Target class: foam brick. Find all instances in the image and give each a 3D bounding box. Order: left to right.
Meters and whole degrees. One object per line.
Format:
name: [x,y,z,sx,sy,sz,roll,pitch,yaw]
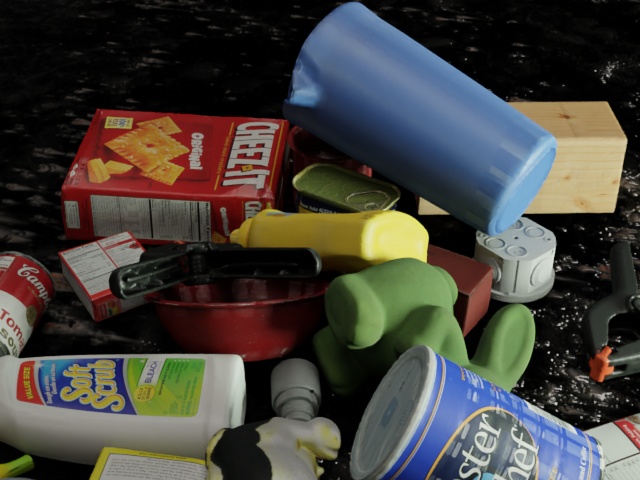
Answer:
foam brick: [0.110,0.045,0.965,0.078,0.051,0.052,21,39,28]

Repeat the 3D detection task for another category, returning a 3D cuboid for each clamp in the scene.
clamp: [-0.111,0.021,0.896,0.164,0.036,0.210,-5,5,-22]
clamp: [0.278,0.062,0.952,0.171,0.039,0.120,-28,43,-34]

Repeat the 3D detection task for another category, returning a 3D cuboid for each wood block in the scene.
wood block: [0.203,-0.087,1.121,0.206,0.090,0.091,-1,34,-1]

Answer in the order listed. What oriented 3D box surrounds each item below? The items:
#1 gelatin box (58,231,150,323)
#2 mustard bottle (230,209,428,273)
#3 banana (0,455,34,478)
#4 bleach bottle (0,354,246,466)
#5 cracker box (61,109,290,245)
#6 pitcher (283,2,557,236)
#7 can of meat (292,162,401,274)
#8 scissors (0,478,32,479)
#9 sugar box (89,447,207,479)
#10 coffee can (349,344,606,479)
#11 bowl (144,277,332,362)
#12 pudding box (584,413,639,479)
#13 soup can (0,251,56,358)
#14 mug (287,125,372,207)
gelatin box: [-0.194,0.033,1.000,0.073,0.030,0.089,-20,39,-25]
mustard bottle: [-0.006,0.002,0.951,0.192,0.058,0.096,3,-3,39]
banana: [-0.319,0.173,0.797,0.198,0.037,0.069,9,13,8]
bleach bottle: [-0.187,0.134,0.829,0.251,0.068,0.102,0,35,4]
cracker box: [-0.144,-0.067,1.106,0.213,0.072,0.164,3,35,3]
pitcher: [0.100,-0.114,1.005,0.243,0.145,0.149,35,83,19]
can of meat: [0.024,-0.016,1.023,0.102,0.084,0.057,20,39,27]
scissors: [-0.267,0.183,0.743,0.201,0.016,0.096,21,47,-4]
sugar box: [-0.128,0.222,0.717,0.093,0.048,0.176,6,39,8]
coffee can: [0.105,0.148,0.726,0.140,0.103,0.102,29,35,-9]
bowl: [-0.065,0.067,0.898,0.162,0.055,0.162,-3,5,0]
pudding box: [0.231,0.177,0.788,0.113,0.039,0.090,-15,39,-17]
soup can: [-0.278,0.066,0.918,0.068,0.068,0.102,6,36,8]
mug: [0.005,-0.076,1.110,0.093,0.081,0.117,-23,41,-29]
